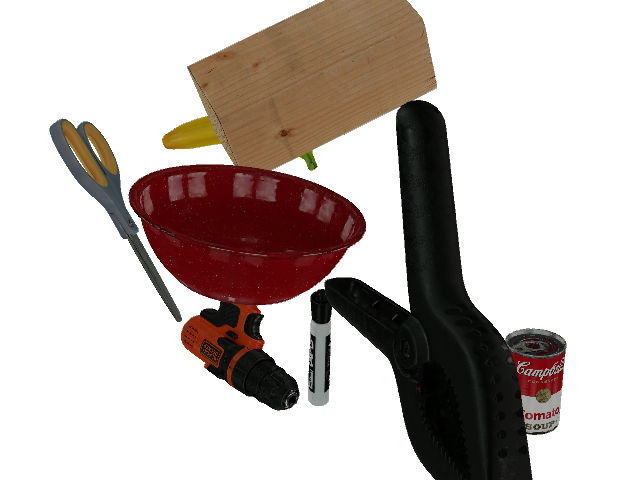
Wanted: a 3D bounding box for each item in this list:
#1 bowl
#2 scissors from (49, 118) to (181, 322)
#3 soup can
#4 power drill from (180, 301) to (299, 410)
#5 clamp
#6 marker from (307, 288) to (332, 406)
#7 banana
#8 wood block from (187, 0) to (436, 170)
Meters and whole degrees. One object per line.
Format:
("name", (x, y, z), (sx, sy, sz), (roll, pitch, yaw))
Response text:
("bowl", (-0.053, 0.000, 0.731), (0.162, 0.055, 0.162), (8, 22, -4))
("scissors", (-0.174, -0.027, 0.951), (0.016, 0.201, 0.096), (-27, 22, 13))
("soup can", (0.242, 0.161, 1.216), (0.068, 0.102, 0.068), (0, 22, 0))
("power drill", (-0.068, 0.074, 1.176), (0.185, 0.188, 0.057), (28, 11, 40))
("clamp", (0.059, 0.044, 0.545), (0.036, 0.165, 0.210), (-5, 46, -21))
("marker", (0.000, 0.091, 0.906), (0.020, 0.121, 0.020), (1, 36, -1))
("banana", (-0.091, -0.128, 1.290), (0.198, 0.037, 0.069), (8, 40, 15))
("wood block", (-0.006, -0.153, 1.003), (0.206, 0.090, 0.091), (-27, -41, -6))
